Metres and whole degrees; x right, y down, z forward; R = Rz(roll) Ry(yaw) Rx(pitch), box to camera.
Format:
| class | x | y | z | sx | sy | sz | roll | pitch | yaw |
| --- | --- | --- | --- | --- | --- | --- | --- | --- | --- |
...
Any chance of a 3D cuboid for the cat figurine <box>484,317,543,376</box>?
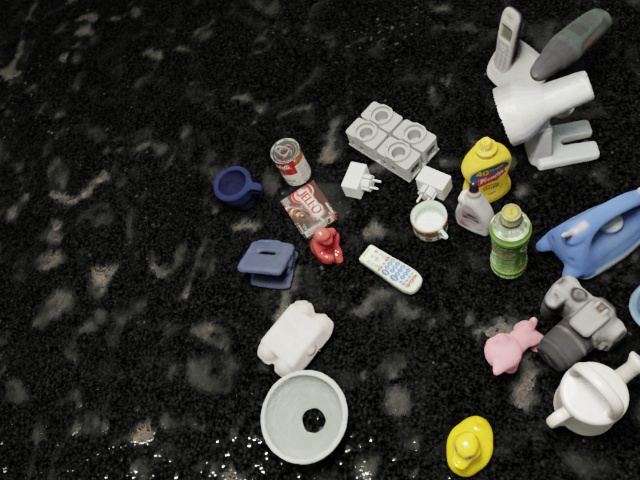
| class | x | y | z | sx | sy | sz | roll | pitch | yaw |
| --- | --- | --- | --- | --- | --- | --- | --- | --- | --- |
| cat figurine | 0.338 | 0.185 | 1.011 | 0.128 | 0.118 | 0.067 | -41 | 60 | -6 |

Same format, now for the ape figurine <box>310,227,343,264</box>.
| class | x | y | z | sx | sy | sz | roll | pitch | yaw |
| --- | --- | --- | --- | --- | --- | --- | --- | --- | --- |
| ape figurine | 0.011 | 0.004 | 1.212 | 0.076 | 0.092 | 0.078 | 20 | 72 | 24 |

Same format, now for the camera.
| class | x | y | z | sx | sy | sz | roll | pitch | yaw |
| --- | --- | --- | --- | --- | --- | --- | --- | --- | --- |
| camera | 0.439 | 0.153 | 1.007 | 0.137 | 0.101 | 0.143 | -40 | 60 | -5 |

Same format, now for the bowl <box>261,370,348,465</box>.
| class | x | y | z | sx | sy | sz | roll | pitch | yaw |
| --- | --- | --- | --- | --- | --- | --- | --- | --- | --- |
| bowl | -0.022 | 0.333 | 1.069 | 0.167 | 0.075 | 0.167 | -7 | 63 | 13 |

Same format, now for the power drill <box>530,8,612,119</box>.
| class | x | y | z | sx | sy | sz | roll | pitch | yaw |
| --- | --- | --- | --- | --- | --- | --- | --- | --- | --- |
| power drill | 0.505 | -0.351 | 1.175 | 0.075 | 0.209 | 0.230 | 37 | 79 | 28 |

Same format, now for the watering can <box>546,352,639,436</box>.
| class | x | y | z | sx | sy | sz | roll | pitch | yaw |
| --- | --- | --- | --- | --- | --- | --- | --- | --- | --- |
| watering can | 0.437 | 0.241 | 0.910 | 0.100 | 0.194 | 0.173 | 31 | 77 | 27 |

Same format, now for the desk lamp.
| class | x | y | z | sx | sy | sz | roll | pitch | yaw |
| --- | --- | --- | --- | --- | --- | --- | --- | --- | --- |
| desk lamp | 0.448 | -0.239 | 1.133 | 0.203 | 0.214 | 0.118 | -11 | 62 | 11 |

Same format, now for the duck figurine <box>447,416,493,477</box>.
| class | x | y | z | sx | sy | sz | roll | pitch | yaw |
| --- | --- | --- | --- | --- | --- | --- | --- | --- | --- |
| duck figurine | 0.254 | 0.348 | 0.974 | 0.077 | 0.086 | 0.105 | 25 | 74 | 26 |

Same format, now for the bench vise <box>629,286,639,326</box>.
| class | x | y | z | sx | sy | sz | roll | pitch | yaw |
| --- | --- | --- | --- | --- | --- | --- | --- | --- | --- |
| bench vise | 0.583 | 0.134 | 0.905 | 0.121 | 0.220 | 0.207 | -26 | 60 | 3 |

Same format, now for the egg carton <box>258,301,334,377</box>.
| class | x | y | z | sx | sy | sz | roll | pitch | yaw |
| --- | --- | --- | --- | --- | --- | --- | --- | --- | --- |
| egg carton | -0.048 | 0.199 | 1.146 | 0.107 | 0.069 | 0.150 | 33 | 77 | 27 |

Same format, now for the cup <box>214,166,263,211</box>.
| class | x | y | z | sx | sy | sz | roll | pitch | yaw |
| --- | --- | --- | --- | --- | --- | --- | --- | --- | --- |
| cup | -0.174 | -0.109 | 1.321 | 0.117 | 0.095 | 0.092 | 7 | 67 | 19 |

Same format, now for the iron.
| class | x | y | z | sx | sy | sz | roll | pitch | yaw |
| --- | --- | --- | --- | --- | --- | --- | --- | --- | --- |
| iron | 0.533 | -0.038 | 1.050 | 0.258 | 0.142 | 0.118 | -33 | 60 | -1 |

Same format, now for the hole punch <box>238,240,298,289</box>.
| class | x | y | z | sx | sy | sz | roll | pitch | yaw |
| --- | --- | --- | --- | --- | --- | --- | --- | --- | --- |
| hole punch | -0.112 | 0.043 | 1.230 | 0.108 | 0.091 | 0.101 | 4 | 66 | 18 |

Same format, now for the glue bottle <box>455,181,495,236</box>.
| class | x | y | z | sx | sy | sz | roll | pitch | yaw |
| --- | --- | --- | --- | --- | --- | --- | --- | --- | --- |
| glue bottle | 0.300 | -0.068 | 1.116 | 0.078 | 0.173 | 0.037 | 24 | 73 | 25 |

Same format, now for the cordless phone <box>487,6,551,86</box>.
| class | x | y | z | sx | sy | sz | roll | pitch | yaw |
| --- | --- | --- | --- | --- | --- | --- | --- | --- | --- |
| cordless phone | 0.431 | -0.399 | 1.234 | 0.094 | 0.185 | 0.147 | -37 | 60 | -3 |
